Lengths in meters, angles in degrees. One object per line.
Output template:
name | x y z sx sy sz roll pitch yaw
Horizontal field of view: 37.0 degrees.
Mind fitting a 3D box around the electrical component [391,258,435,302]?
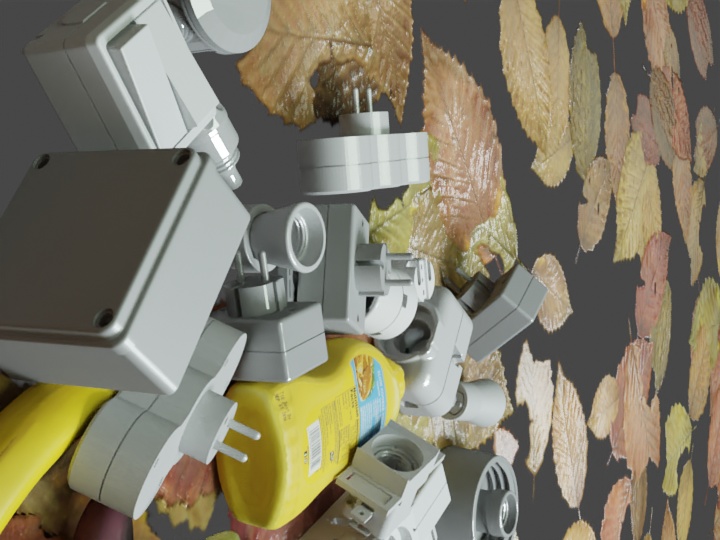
electrical component | 0.030 0.008 0.839 0.040 0.046 0.040 0 90 -59

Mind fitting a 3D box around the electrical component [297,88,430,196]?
electrical component | 0.003 -0.097 0.788 0.138 0.052 0.073 -15 103 -58

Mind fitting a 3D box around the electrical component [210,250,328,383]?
electrical component | -0.063 0.025 0.664 0.047 0.066 0.076 -24 110 -57

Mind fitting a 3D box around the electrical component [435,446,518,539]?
electrical component | 0.104 0.212 0.949 0.108 0.060 0.108 1 89 -59

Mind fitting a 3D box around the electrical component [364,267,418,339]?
electrical component | 0.007 0.020 0.794 0.047 0.055 0.055 21 72 -53

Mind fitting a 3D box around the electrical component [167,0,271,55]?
electrical component | -0.092 -0.165 0.630 0.080 0.051 0.080 0 90 -59

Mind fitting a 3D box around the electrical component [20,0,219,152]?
electrical component | -0.120 -0.094 0.573 0.061 0.061 0.096 -58 137 -42

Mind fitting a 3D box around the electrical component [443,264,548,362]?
electrical component | 0.108 0.027 0.952 0.076 0.083 0.047 40 46 -5

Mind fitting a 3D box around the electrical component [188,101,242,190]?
electrical component | -0.089 -0.074 0.651 0.035 0.035 0.061 -65 143 -35

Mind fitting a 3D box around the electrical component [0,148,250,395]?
electrical component | -0.124 -0.001 0.521 0.056 0.109 0.108 56 44 -47

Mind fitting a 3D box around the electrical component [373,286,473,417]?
electrical component | 0.048 0.062 0.862 0.059 0.054 0.095 51 48 -47

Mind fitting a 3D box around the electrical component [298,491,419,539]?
electrical component | 0.010 0.251 0.789 0.089 0.062 0.150 -35 120 -54

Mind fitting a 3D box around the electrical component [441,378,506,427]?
electrical component | 0.095 0.117 0.955 0.065 0.044 0.044 13 79 -54

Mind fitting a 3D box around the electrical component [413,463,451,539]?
electrical component | 0.039 0.200 0.853 0.066 0.047 0.076 -45 127 -50

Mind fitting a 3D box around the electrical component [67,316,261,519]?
electrical component | -0.091 0.081 0.582 0.138 0.074 0.052 -59 173 -55

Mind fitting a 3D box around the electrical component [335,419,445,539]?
electrical component | 0.018 0.146 0.743 0.081 0.042 0.063 -31 146 -52

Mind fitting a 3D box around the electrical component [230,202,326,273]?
electrical component | -0.056 -0.020 0.685 0.045 0.055 0.045 0 90 -59

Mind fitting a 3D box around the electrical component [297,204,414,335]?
electrical component | 0.000 0.000 0.745 0.047 0.076 0.083 49 42 -70
